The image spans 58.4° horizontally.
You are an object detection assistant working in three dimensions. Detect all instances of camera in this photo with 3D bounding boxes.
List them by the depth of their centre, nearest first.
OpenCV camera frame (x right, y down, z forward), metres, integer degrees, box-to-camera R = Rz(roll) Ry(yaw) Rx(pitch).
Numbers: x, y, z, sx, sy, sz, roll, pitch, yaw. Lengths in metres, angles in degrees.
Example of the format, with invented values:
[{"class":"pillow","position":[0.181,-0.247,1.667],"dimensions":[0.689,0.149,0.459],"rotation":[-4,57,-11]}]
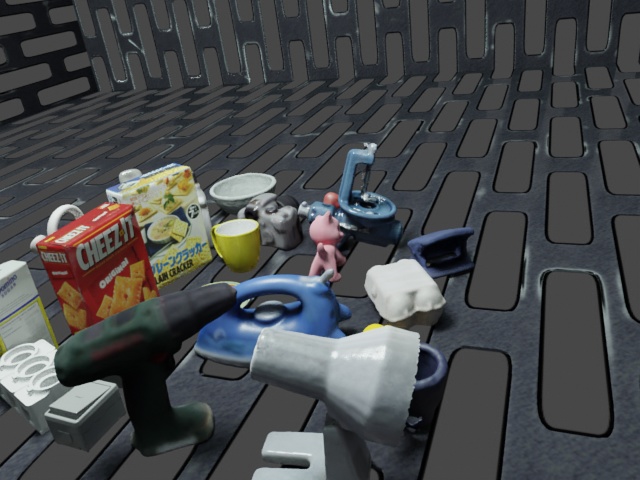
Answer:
[{"class":"camera","position":[-0.094,-0.057,1.278],"dimensions":[0.142,0.101,0.137],"rotation":[11,32,34]}]

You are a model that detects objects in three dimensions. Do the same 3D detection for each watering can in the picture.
[{"class":"watering can","position":[-0.481,0.026,1.109],"dimensions":[0.173,0.194,0.101],"rotation":[-7,26,1]}]

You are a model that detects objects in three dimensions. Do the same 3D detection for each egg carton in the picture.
[{"class":"egg carton","position":[0.137,0.089,0.955],"dimensions":[0.107,0.069,0.150],"rotation":[-13,27,-10]}]

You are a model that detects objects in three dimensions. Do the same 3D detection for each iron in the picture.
[{"class":"iron","position":[-0.084,0.113,0.885],"dimensions":[0.258,0.142,0.118],"rotation":[-4,26,7]}]

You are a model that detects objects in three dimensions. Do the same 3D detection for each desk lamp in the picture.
[{"class":"desk lamp","position":[0.012,0.189,0.624],"dimensions":[0.203,0.214,0.118],"rotation":[-2,27,12]}]

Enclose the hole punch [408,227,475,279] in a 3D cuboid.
[{"class":"hole punch","position":[0.222,0.010,1.069],"dimensions":[0.109,0.091,0.101],"rotation":[-14,27,-12]}]

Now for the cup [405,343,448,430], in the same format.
[{"class":"cup","position":[0.107,0.197,0.717],"dimensions":[0.118,0.095,0.091],"rotation":[-28,33,-35]}]

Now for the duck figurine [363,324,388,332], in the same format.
[{"class":"duck figurine","position":[0.076,0.162,0.806],"dimensions":[0.077,0.086,0.105],"rotation":[15,34,38]}]

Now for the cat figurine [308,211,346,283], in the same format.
[{"class":"cat figurine","position":[0.010,0.004,1.108],"dimensions":[0.067,0.118,0.128],"rotation":[-2,27,11]}]

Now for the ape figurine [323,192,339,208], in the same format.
[{"class":"ape figurine","position":[0.031,-0.060,1.262],"dimensions":[0.076,0.092,0.077],"rotation":[-8,26,1]}]

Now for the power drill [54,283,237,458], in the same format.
[{"class":"power drill","position":[-0.202,0.167,0.733],"dimensions":[0.230,0.209,0.075],"rotation":[-13,27,-11]}]

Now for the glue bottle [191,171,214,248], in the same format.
[{"class":"glue bottle","position":[-0.266,-0.071,1.271],"dimensions":[0.037,0.173,0.078],"rotation":[-15,27,-15]}]

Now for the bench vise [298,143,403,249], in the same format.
[{"class":"bench vise","position":[0.057,-0.080,1.149],"dimensions":[0.207,0.220,0.121],"rotation":[-10,26,-5]}]

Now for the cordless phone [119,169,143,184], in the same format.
[{"class":"cordless phone","position":[-0.372,-0.080,1.304],"dimensions":[0.148,0.185,0.093],"rotation":[-20,29,-24]}]

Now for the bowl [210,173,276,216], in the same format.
[{"class":"bowl","position":[-0.186,-0.105,1.431],"dimensions":[0.167,0.075,0.167],"rotation":[-6,26,3]}]
